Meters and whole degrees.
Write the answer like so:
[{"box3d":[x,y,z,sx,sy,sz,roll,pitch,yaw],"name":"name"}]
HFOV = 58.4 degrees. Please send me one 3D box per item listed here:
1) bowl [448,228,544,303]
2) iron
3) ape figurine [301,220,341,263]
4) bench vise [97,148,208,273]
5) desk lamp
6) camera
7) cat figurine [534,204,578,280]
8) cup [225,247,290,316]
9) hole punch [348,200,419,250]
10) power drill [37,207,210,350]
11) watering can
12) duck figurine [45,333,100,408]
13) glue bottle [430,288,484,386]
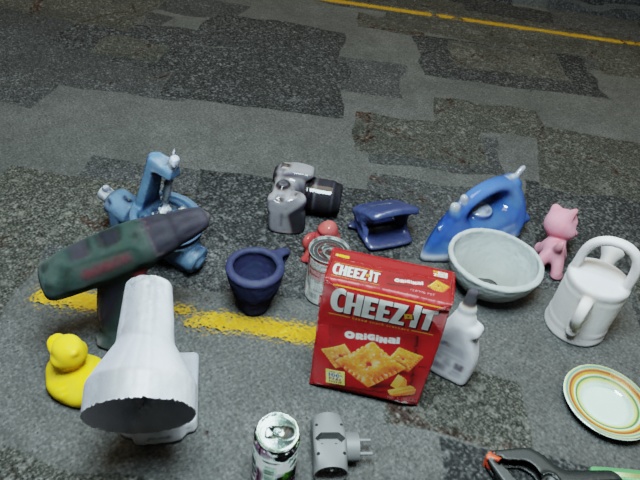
[{"box3d":[0.302,0.057,1.013,0.167,0.075,0.167,5,40,-4],"name":"bowl"},{"box3d":[0.299,-0.055,1.094,0.259,0.141,0.118,-22,48,-31],"name":"iron"},{"box3d":[0.009,0.004,1.015,0.076,0.092,0.077,-14,44,-24],"name":"ape figurine"},{"box3d":[-0.286,-0.056,0.937,0.207,0.220,0.121,11,40,4],"name":"bench vise"},{"box3d":[-0.207,0.161,0.694,0.118,0.213,0.203,-1,40,-10],"name":"desk lamp"},{"box3d":[-0.026,-0.088,1.112,0.137,0.101,0.143,8,39,1],"name":"camera"},{"box3d":[0.450,-0.008,1.082,0.067,0.118,0.128,19,41,14],"name":"cat figurine"},{"box3d":[-0.096,0.067,0.919,0.091,0.095,0.118,33,46,28],"name":"cup"},{"box3d":[0.120,-0.046,1.093,0.109,0.091,0.101,-10,43,-21],"name":"hole punch"},{"box3d":[-0.264,0.059,0.811,0.230,0.208,0.075,-16,45,-26],"name":"power drill"},{"box3d":[0.446,0.069,0.929,0.101,0.194,0.173,13,40,7],"name":"watering can"},{"box3d":[-0.329,0.167,0.767,0.104,0.086,0.078,33,46,27],"name":"duck figurine"},{"box3d":[0.201,0.134,0.826,0.078,0.173,0.037,27,43,22],"name":"glue bottle"}]
